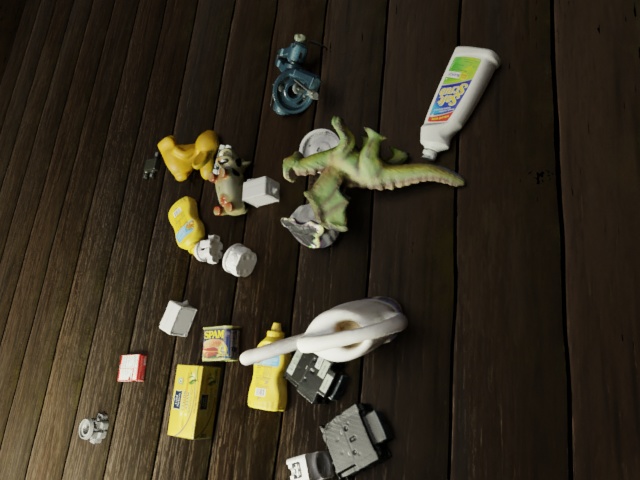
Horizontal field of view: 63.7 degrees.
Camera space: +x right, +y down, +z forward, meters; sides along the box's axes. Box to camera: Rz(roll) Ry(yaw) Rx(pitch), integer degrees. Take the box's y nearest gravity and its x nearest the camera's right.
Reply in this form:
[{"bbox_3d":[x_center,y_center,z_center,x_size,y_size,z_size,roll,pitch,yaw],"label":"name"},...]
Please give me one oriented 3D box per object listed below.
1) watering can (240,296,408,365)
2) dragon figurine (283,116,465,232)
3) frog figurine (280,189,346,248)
[{"bbox_3d":[0.025,0.186,1.027,0.345,0.225,0.104,-17,83,30],"label":"watering can"},{"bbox_3d":[0.082,-0.125,1.137,0.414,0.121,0.243,30,86,27],"label":"dragon figurine"},{"bbox_3d":[0.004,-0.062,1.225,0.137,0.121,0.162,-6,35,43],"label":"frog figurine"}]
